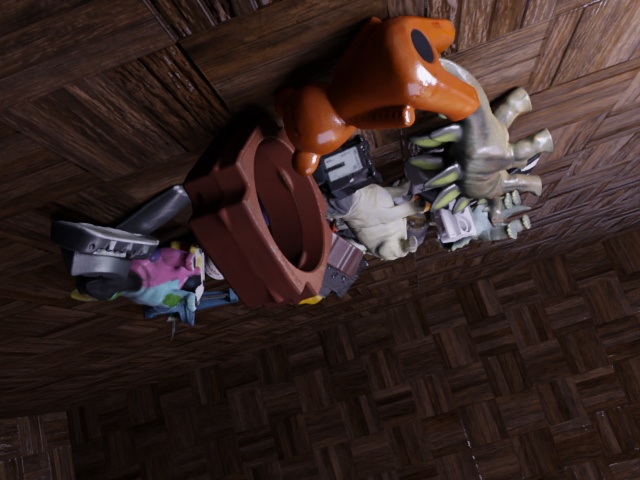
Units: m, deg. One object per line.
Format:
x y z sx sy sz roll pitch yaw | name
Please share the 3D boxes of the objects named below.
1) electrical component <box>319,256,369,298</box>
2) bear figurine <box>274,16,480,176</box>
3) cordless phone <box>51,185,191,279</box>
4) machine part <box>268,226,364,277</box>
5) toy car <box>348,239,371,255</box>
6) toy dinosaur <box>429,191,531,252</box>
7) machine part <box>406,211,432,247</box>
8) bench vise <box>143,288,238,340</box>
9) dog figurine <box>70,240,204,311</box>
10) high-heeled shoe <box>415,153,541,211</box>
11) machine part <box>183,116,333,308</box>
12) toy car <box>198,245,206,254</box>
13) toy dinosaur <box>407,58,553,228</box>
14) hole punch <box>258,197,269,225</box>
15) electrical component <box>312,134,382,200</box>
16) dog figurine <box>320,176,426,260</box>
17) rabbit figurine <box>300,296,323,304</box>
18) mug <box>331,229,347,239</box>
0.028 0.065 1.228 0.115 0.058 0.134 35 100 -25 | electrical component
0.051 -0.152 0.591 0.132 0.120 0.196 -7 163 -44 | bear figurine
-0.280 -0.026 0.788 0.184 0.089 0.146 -34 161 18 | cordless phone
-0.007 -0.003 0.929 0.056 0.179 0.179 -57 160 0 | machine part
0.123 0.011 1.334 0.201 0.056 0.073 -3 160 -38 | toy car
0.407 -0.045 1.346 0.192 0.131 0.404 -12 173 31 | toy dinosaur
0.209 -0.034 1.233 0.079 0.079 0.243 -17 166 0 | machine part
-0.290 0.140 1.238 0.241 0.129 0.223 -7 162 -9 | bench vise
-0.321 0.058 0.947 0.219 0.108 0.192 3 -168 -6 | dog figurine
0.303 -0.126 1.013 0.249 0.086 0.145 -12 161 -35 | high-heeled shoe
-0.068 -0.033 0.664 0.087 0.201 0.201 -16 121 22 | machine part
-0.130 -0.013 0.997 0.202 0.053 0.089 -8 173 -40 | toy car
0.238 -0.133 0.813 0.199 0.105 0.470 -25 145 7 | toy dinosaur
-0.114 -0.052 0.815 0.116 0.092 0.142 -26 161 11 | hole punch
0.027 -0.101 0.817 0.119 0.075 0.047 -25 162 15 | electrical component
0.063 -0.033 0.926 0.191 0.172 0.121 -1 -156 -16 | dog figurine
-0.049 0.068 1.305 0.162 0.122 0.173 9 138 -38 | rabbit figurine
-0.002 -0.003 1.101 0.110 0.080 0.107 -9 -172 -6 | mug
